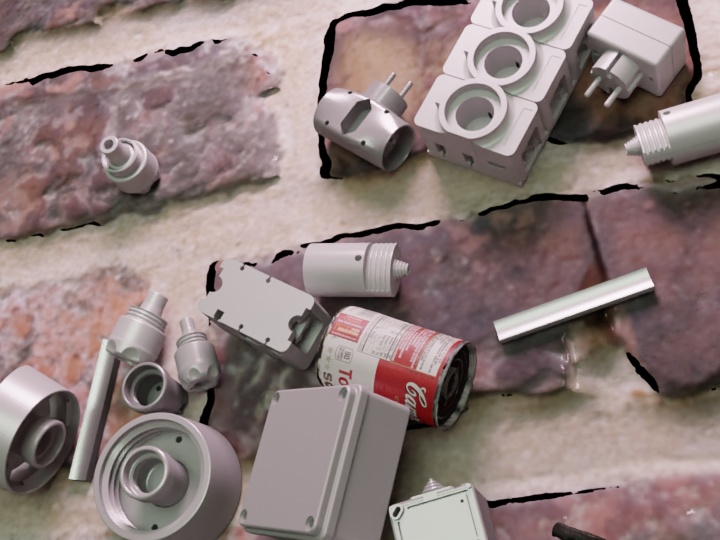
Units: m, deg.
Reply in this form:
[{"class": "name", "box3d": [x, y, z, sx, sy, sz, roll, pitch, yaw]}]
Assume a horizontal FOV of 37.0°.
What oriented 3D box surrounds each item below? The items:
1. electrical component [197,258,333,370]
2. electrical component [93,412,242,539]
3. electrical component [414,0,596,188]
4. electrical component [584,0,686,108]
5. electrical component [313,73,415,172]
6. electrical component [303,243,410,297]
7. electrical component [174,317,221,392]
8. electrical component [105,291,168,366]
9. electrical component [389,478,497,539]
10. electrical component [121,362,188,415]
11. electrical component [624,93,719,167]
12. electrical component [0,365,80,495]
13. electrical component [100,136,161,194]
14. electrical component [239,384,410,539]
[{"class": "electrical component", "box3d": [-0.073, 0.036, 0.856, 0.089, 0.055, 0.050, 24, 77, 26]}, {"class": "electrical component", "box3d": [-0.152, 0.162, 0.826, 0.108, 0.060, 0.108, -7, 65, 16]}, {"class": "electrical component", "box3d": [0.120, -0.157, 0.872, 0.089, 0.061, 0.150, 23, 76, 26]}, {"class": "electrical component", "box3d": [0.209, -0.162, 0.853, 0.066, 0.047, 0.076, 34, 81, 28]}, {"class": "electrical component", "box3d": [0.014, -0.132, 0.908, 0.077, 0.043, 0.079, 32, 80, 28]}, {"class": "electrical component", "box3d": [0.000, 0.000, 0.855, 0.081, 0.043, 0.043, 0, 67, 19]}, {"class": "electrical component", "box3d": [-0.135, 0.067, 0.876, 0.035, 0.035, 0.061, -24, 60, 7]}, {"class": "electrical component", "box3d": [-0.181, 0.048, 0.895, 0.043, 0.043, 0.062, 16, 72, 24]}, {"class": "electrical component", "box3d": [0.062, 0.192, 0.740, 0.062, 0.061, 0.096, -19, 63, 10]}, {"class": "electrical component", "box3d": [-0.164, 0.100, 0.865, 0.040, 0.046, 0.040, -7, 65, 16]}, {"class": "electrical component", "box3d": [0.242, -0.103, 0.818, 0.081, 0.043, 0.043, -16, 63, 12]}, {"class": "electrical component", "box3d": [-0.273, 0.129, 0.863, 0.064, 0.099, 0.099, 21, 75, 19]}, {"class": "electrical component", "box3d": [-0.208, -0.097, 0.956, 0.043, 0.062, 0.043, -7, 65, 16]}, {"class": "electrical component", "box3d": [-0.026, 0.141, 0.768, 0.109, 0.056, 0.108, -13, 57, 54]}]
